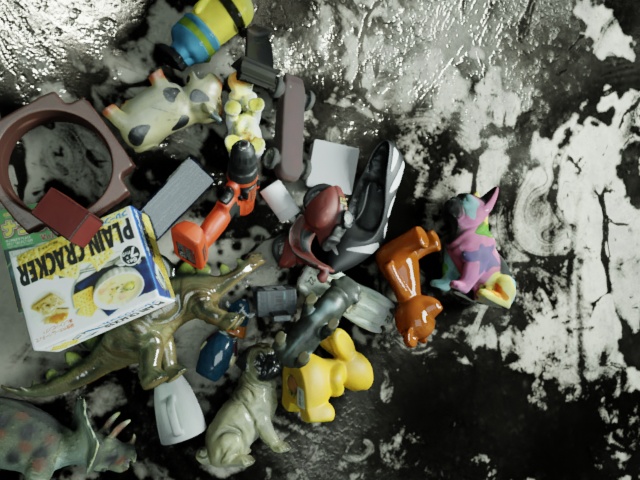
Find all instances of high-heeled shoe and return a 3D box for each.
[{"bbox_3d":[0.079,-0.060,0.970,0.086,0.145,0.249,23,66,24],"label":"high-heeled shoe"}]

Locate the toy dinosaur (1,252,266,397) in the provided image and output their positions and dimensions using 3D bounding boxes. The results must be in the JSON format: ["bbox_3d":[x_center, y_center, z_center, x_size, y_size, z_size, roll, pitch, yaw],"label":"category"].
[{"bbox_3d":[-0.296,0.149,0.906,0.471,0.105,0.198,-36,77,-13],"label":"toy dinosaur"}]

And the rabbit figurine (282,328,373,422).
[{"bbox_3d":[0.020,0.244,1.006,0.173,0.122,0.162,-1,83,-26],"label":"rabbit figurine"}]

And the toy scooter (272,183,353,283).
[{"bbox_3d":[-0.002,-0.003,0.950,0.075,0.135,0.184,19,114,-48],"label":"toy scooter"}]

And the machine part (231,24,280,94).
[{"bbox_3d":[-0.112,-0.322,0.944,0.084,0.039,0.139,12,58,-22],"label":"machine part"}]

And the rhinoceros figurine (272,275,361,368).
[{"bbox_3d":[0.000,0.141,0.925,0.073,0.112,0.190,37,74,17],"label":"rhinoceros figurine"}]

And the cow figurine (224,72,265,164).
[{"bbox_3d":[-0.135,-0.210,0.959,0.068,0.098,0.167,-1,73,-8],"label":"cow figurine"}]

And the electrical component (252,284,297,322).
[{"bbox_3d":[-0.080,0.111,0.960,0.075,0.119,0.047,-3,93,-10],"label":"electrical component"}]

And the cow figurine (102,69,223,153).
[{"bbox_3d":[-0.253,-0.223,0.927,0.195,0.085,0.127,-37,101,-6],"label":"cow figurine"}]

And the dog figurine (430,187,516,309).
[{"bbox_3d":[0.315,0.009,1.053,0.191,0.108,0.219,19,85,-12],"label":"dog figurine"}]

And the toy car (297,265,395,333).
[{"bbox_3d":[0.051,0.109,1.021,0.202,0.056,0.073,29,85,-12],"label":"toy car"}]

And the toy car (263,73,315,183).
[{"bbox_3d":[-0.057,-0.200,0.967,0.089,0.053,0.202,10,74,-36],"label":"toy car"}]

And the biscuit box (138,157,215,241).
[{"bbox_3d":[-0.275,-0.052,0.940,0.062,0.059,0.202,45,82,-11],"label":"biscuit box"}]

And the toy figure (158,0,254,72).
[{"bbox_3d":[-0.194,-0.368,0.937,0.089,0.082,0.180,41,81,-8],"label":"toy figure"}]

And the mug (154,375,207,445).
[{"bbox_3d":[-0.255,0.294,0.938,0.081,0.109,0.107,-18,84,-4],"label":"mug"}]

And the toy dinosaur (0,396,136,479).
[{"bbox_3d":[-0.510,0.325,0.878,0.405,0.131,0.192,19,75,-8],"label":"toy dinosaur"}]

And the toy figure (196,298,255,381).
[{"bbox_3d":[-0.171,0.177,0.974,0.064,0.058,0.154,31,80,-21],"label":"toy figure"}]

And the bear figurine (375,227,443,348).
[{"bbox_3d":[0.180,0.090,0.994,0.132,0.120,0.196,-29,69,24],"label":"bear figurine"}]

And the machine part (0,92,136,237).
[{"bbox_3d":[-0.428,-0.120,0.882,0.201,0.087,0.201,-37,101,-14],"label":"machine part"}]

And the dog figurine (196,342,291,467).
[{"bbox_3d":[-0.146,0.290,0.961,0.172,0.121,0.190,-10,88,-33],"label":"dog figurine"}]
